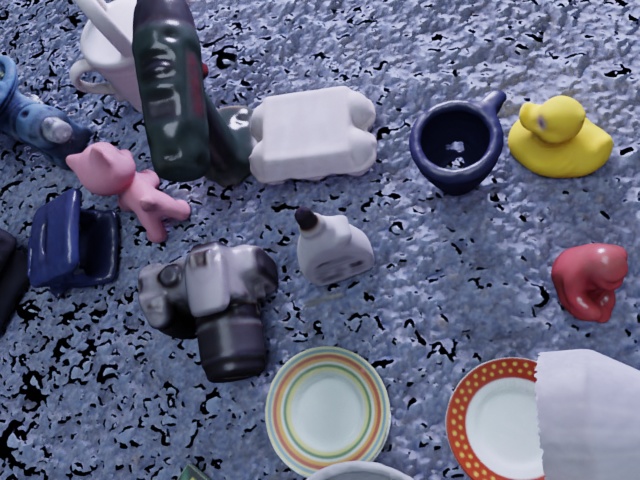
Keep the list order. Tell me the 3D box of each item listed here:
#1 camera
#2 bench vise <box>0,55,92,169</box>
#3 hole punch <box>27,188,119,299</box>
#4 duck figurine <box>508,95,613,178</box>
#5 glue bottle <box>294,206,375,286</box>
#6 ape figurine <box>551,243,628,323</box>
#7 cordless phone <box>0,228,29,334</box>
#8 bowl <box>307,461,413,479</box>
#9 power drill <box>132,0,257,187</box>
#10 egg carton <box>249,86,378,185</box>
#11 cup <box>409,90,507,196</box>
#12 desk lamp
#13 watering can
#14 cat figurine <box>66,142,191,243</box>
[{"bbox_3d":[-0.117,0.081,0.606,0.143,0.101,0.137,-15,69,8],"label":"camera"},{"bbox_3d":[-0.396,-0.184,0.695,0.207,0.220,0.121,5,74,15],"label":"bench vise"},{"bbox_3d":[-0.306,0.005,0.682,0.101,0.091,0.108,-10,70,10],"label":"hole punch"},{"bbox_3d":[0.250,-0.113,0.590,0.104,0.086,0.077,20,78,19],"label":"duck figurine"},{"bbox_3d":[0.005,0.002,0.564,0.078,0.173,0.037,-19,69,7],"label":"glue bottle"},{"bbox_3d":[0.259,0.032,0.537,0.078,0.092,0.076,-40,68,-1],"label":"ape figurine"},{"bbox_3d":[-0.435,0.035,0.652,0.094,0.185,0.148,15,76,18],"label":"cordless phone"},{"bbox_3d":[0.042,0.286,0.516,0.167,0.075,0.167,-4,71,12],"label":"bowl"},{"bbox_3d":[-0.137,-0.156,0.631,0.075,0.209,0.229,-11,70,10],"label":"power drill"},{"bbox_3d":[-0.009,-0.118,0.663,0.150,0.069,0.107,-6,71,11],"label":"egg carton"},{"bbox_3d":[0.151,-0.096,0.604,0.091,0.095,0.118,40,85,22],"label":"cup"},{"bbox_3d":[0.259,0.147,0.434,0.203,0.214,0.118,-4,71,12],"label":"desk lamp"},{"bbox_3d":[-0.229,-0.245,0.690,0.100,0.194,0.173,32,82,21],"label":"watering can"},{"bbox_3d":[-0.231,-0.066,0.673,0.127,0.118,0.067,38,84,22],"label":"cat figurine"}]
